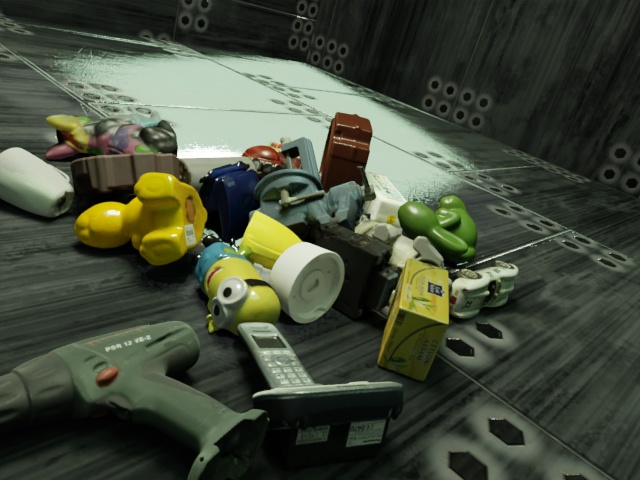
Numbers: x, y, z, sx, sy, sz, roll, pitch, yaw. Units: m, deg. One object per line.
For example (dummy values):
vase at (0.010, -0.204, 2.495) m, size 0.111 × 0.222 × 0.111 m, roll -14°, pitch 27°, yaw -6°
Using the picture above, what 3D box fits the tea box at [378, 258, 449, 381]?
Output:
tea box at (0.134, 0.105, 0.757) m, size 0.068 × 0.098 × 0.170 m, roll 18°, pitch 25°, yaw 5°

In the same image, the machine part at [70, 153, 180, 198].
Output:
machine part at (-0.314, -0.104, 0.883) m, size 0.179 × 0.056 × 0.179 m, roll -7°, pitch 3°, yaw 0°

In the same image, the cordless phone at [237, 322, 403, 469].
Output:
cordless phone at (-0.011, 0.147, 0.590) m, size 0.146 × 0.088 × 0.184 m, roll 4°, pitch 22°, yaw -27°

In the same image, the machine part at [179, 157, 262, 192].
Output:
machine part at (-0.211, -0.126, 1.063) m, size 0.079 × 0.079 × 0.243 m, roll 34°, pitch 28°, yaw 34°

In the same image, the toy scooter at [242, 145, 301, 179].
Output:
toy scooter at (-0.087, -0.159, 1.221) m, size 0.184 × 0.075 × 0.135 m, roll 14°, pitch 18°, yaw -16°

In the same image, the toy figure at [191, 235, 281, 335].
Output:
toy figure at (-0.115, 0.057, 0.719) m, size 0.089 × 0.082 × 0.180 m, roll -1°, pitch 25°, yaw -26°

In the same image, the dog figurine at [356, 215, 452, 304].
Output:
dog figurine at (0.135, 0.026, 0.933) m, size 0.172 × 0.121 × 0.190 m, roll 36°, pitch 11°, yaw -3°

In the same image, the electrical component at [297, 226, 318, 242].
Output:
electrical component at (-0.001, -0.003, 0.978) m, size 0.102 × 0.045 × 0.078 m, roll 14°, pitch -5°, yaw -12°

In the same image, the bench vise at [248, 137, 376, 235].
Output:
bench vise at (-0.022, -0.098, 0.929) m, size 0.128 × 0.224 × 0.241 m, roll 48°, pitch 25°, yaw -51°

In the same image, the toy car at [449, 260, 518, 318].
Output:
toy car at (0.285, 0.085, 0.931) m, size 0.201 × 0.073 × 0.056 m, roll -7°, pitch 29°, yaw -43°

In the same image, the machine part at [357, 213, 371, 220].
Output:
machine part at (0.031, -0.037, 1.041) m, size 0.139 × 0.039 × 0.084 m, roll 3°, pitch -9°, yaw -29°

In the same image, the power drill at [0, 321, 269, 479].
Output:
power drill at (-0.166, 0.158, 0.479) m, size 0.208 × 0.085 × 0.232 m, roll 19°, pitch 20°, yaw 25°

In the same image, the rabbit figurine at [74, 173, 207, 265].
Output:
rabbit figurine at (-0.262, -0.034, 0.778) m, size 0.173 × 0.121 × 0.162 m, roll -10°, pitch 13°, yaw 5°

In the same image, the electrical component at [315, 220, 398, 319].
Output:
electrical component at (0.049, 0.048, 0.806) m, size 0.134 × 0.114 × 0.058 m, roll 27°, pitch 27°, yaw 27°

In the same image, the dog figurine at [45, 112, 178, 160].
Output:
dog figurine at (-0.406, -0.185, 1.036) m, size 0.219 × 0.108 × 0.192 m, roll -6°, pitch 35°, yaw -34°

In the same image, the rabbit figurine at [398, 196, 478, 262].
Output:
rabbit figurine at (0.220, -0.011, 1.055) m, size 0.170 × 0.121 × 0.159 m, roll 18°, pitch 40°, yaw -36°

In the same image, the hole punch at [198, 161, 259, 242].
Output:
hole punch at (-0.152, -0.067, 0.935) m, size 0.092 × 0.115 × 0.142 m, roll 34°, pitch 28°, yaw 17°

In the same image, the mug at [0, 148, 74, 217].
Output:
mug at (-0.432, -0.082, 0.830) m, size 0.107 × 0.080 × 0.109 m, roll 31°, pitch 19°, yaw 5°

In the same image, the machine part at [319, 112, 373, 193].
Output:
machine part at (0.047, -0.166, 1.168) m, size 0.087 × 0.200 × 0.201 m, roll 12°, pitch 24°, yaw -6°
